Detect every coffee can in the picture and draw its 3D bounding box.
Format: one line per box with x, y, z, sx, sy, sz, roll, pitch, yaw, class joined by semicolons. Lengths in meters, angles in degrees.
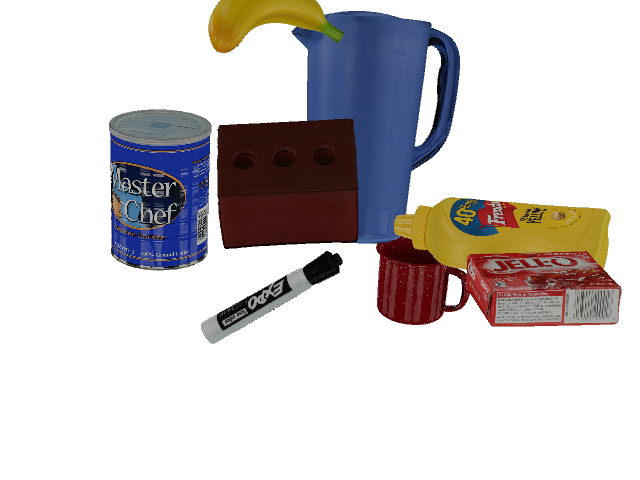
-0.165;-0.054;1.099;0.103;0.140;0.103;3;23;-2;coffee can

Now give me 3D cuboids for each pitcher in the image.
0.055;-0.124;1.157;0.149;0.243;0.144;8;11;26;pitcher

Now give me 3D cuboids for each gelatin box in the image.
0.150;0.031;0.728;0.089;0.030;0.073;-1;18;-4;gelatin box

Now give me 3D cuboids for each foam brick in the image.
-0.018;-0.032;0.599;0.078;0.053;0.051;-4;-34;1;foam brick

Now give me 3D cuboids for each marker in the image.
-0.036;0.042;0.805;0.121;0.020;0.020;-30;-8;14;marker

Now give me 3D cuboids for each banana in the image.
-0.049;-0.206;0.973;0.070;0.037;0.197;41;32;19;banana

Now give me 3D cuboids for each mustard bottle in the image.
0.161;-0.004;0.969;0.192;0.058;0.096;6;28;19;mustard bottle

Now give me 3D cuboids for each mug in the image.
0.120;0.049;1.253;0.117;0.081;0.093;13;25;22;mug
